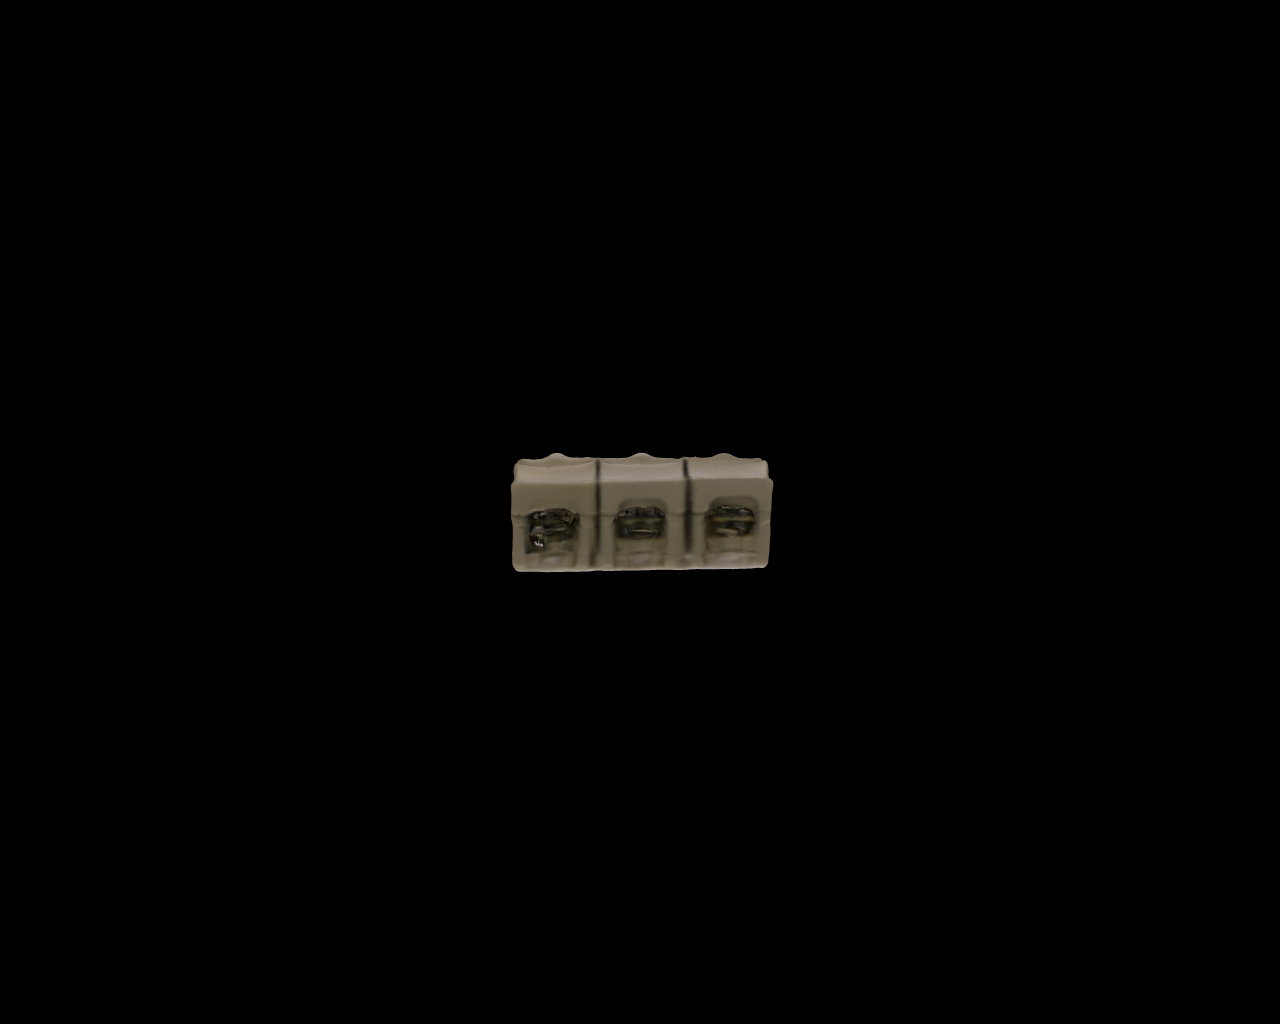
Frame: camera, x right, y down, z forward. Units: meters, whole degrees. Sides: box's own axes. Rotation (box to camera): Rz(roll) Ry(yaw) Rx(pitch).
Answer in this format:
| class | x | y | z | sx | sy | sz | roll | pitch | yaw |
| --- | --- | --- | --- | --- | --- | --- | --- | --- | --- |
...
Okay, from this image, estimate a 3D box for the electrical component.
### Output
| class | x | y | z | sx | sy | sz | roll | pitch | yaw |
| --- | --- | --- | --- | --- | --- | --- | --- | --- | --- |
| electrical component | 0.001 | -0.003 | 0.650 | 0.150 | 0.061 | 0.089 | 0 | 8 | 0 |
